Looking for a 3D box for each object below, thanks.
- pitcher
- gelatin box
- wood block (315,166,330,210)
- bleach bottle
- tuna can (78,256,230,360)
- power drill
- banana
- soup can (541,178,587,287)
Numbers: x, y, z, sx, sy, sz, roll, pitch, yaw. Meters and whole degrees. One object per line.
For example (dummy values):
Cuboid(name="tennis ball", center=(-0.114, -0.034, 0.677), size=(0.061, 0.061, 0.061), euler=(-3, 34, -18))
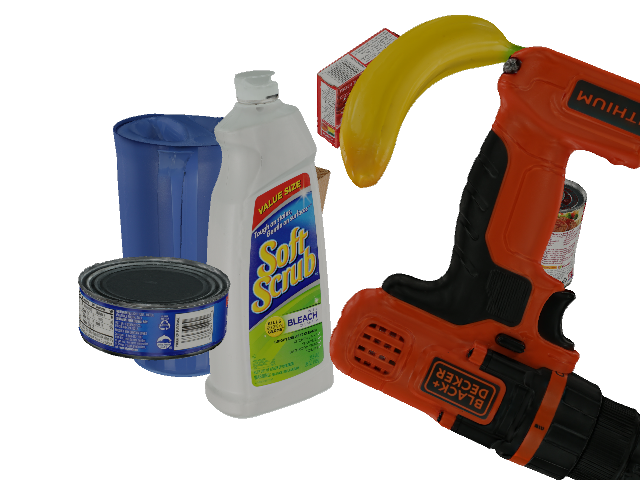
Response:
Cuboid(name="pitcher", center=(-0.131, 0.007, 1.016), size=(0.145, 0.243, 0.148), euler=(20, 26, 41))
Cuboid(name="gelatin box", center=(0.037, -0.134, 0.940), size=(0.089, 0.073, 0.030), euler=(-37, 60, -26))
Cuboid(name="wood block", center=(-0.060, 0.006, 1.356), size=(0.090, 0.206, 0.090), euler=(17, 22, 14))
Cuboid(name="bleach bottle", center=(-0.046, 0.001, 0.802), size=(0.102, 0.251, 0.068), euler=(-15, 21, -29))
Cuboid(name="tuna can", center=(-0.095, 0.038, 0.611), size=(0.086, 0.034, 0.086), euler=(4, 16, -1))
Cuboid(name="power drill", center=(0.118, 0.017, 0.506), size=(0.184, 0.188, 0.057), euler=(24, 7, 5))
Cuboid(name="banana", center=(0.063, -0.099, 0.669), size=(0.070, 0.037, 0.197), euler=(32, 50, 25))
Cuboid(name="soup can", center=(0.235, -0.006, 1.105), size=(0.068, 0.102, 0.068), euler=(0, 34, 0))
